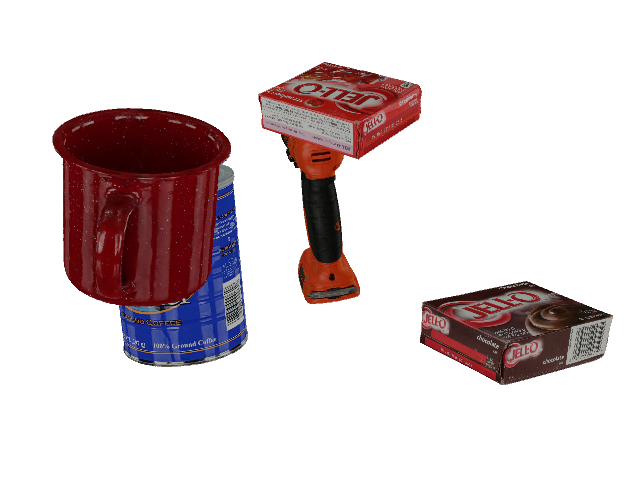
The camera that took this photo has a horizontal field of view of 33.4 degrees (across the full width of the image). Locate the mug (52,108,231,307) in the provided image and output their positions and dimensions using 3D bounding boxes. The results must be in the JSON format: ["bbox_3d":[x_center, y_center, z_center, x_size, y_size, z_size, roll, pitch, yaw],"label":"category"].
[{"bbox_3d":[-0.098,-0.012,0.568,0.093,0.081,0.117,7,27,-1],"label":"mug"}]

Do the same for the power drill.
[{"bbox_3d":[-0.006,-0.044,1.071,0.057,0.188,0.184,-10,21,-3],"label":"power drill"}]

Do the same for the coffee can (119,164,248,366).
[{"bbox_3d":[-0.114,0.016,0.852,0.103,0.140,0.103,-4,17,1],"label":"coffee can"}]

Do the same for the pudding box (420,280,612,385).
[{"bbox_3d":[0.144,0.066,0.792,0.113,0.039,0.090,-6,20,-35],"label":"pudding box"}]

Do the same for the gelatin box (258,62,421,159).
[{"bbox_3d":[0.014,-0.093,0.741,0.089,0.030,0.073,20,38,35],"label":"gelatin box"}]
